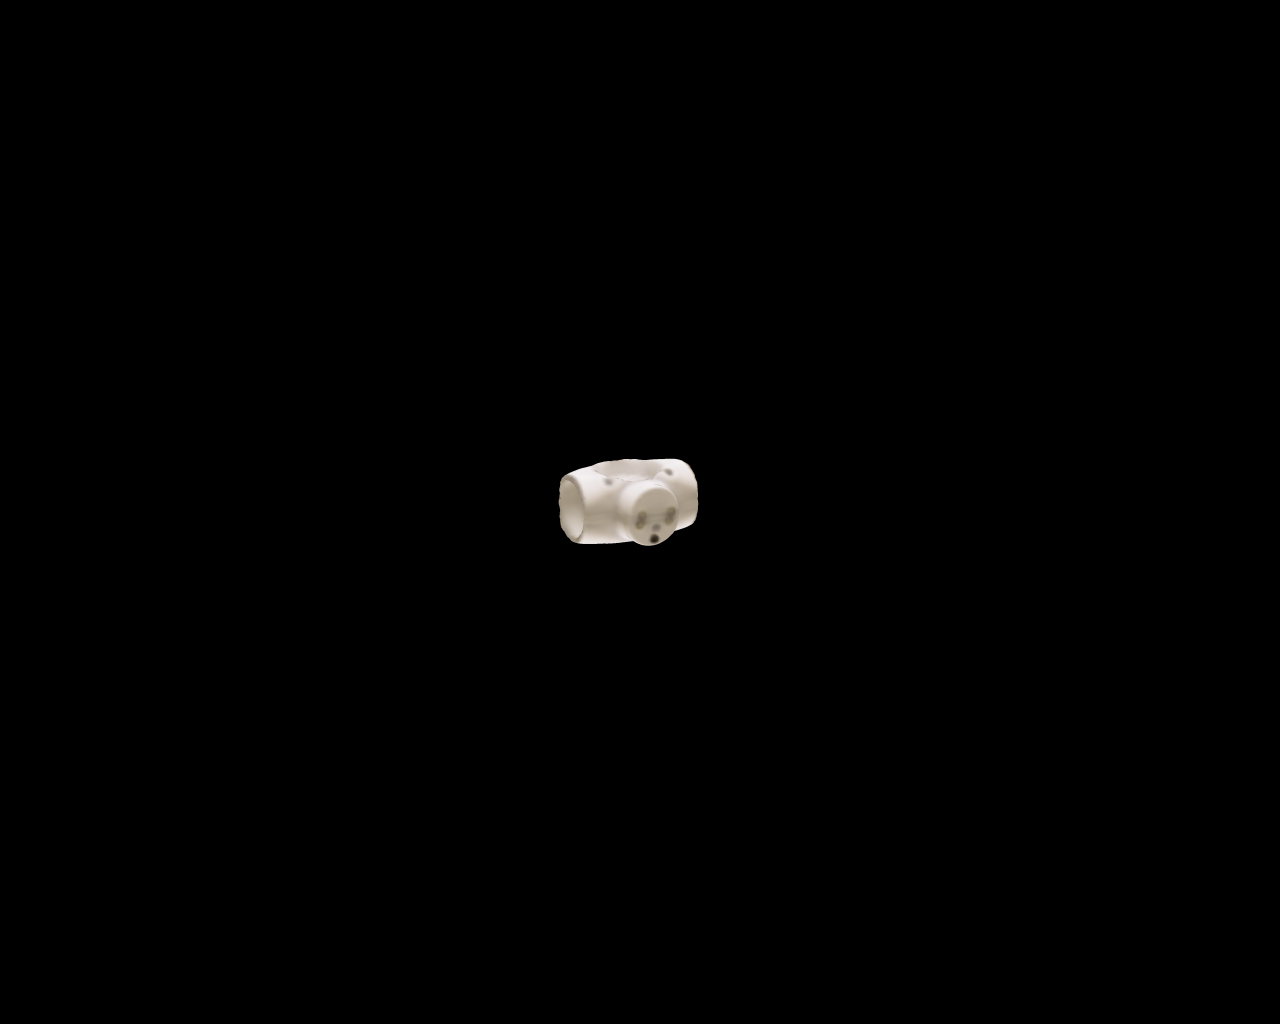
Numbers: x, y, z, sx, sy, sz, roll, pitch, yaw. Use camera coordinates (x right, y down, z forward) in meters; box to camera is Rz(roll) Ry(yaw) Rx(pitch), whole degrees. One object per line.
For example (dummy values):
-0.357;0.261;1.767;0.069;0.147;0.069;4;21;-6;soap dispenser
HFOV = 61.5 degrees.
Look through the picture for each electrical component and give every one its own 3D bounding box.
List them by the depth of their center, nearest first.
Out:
0.001;-0.003;0.650;0.077;0.044;0.079;-8;20;-24;electrical component
